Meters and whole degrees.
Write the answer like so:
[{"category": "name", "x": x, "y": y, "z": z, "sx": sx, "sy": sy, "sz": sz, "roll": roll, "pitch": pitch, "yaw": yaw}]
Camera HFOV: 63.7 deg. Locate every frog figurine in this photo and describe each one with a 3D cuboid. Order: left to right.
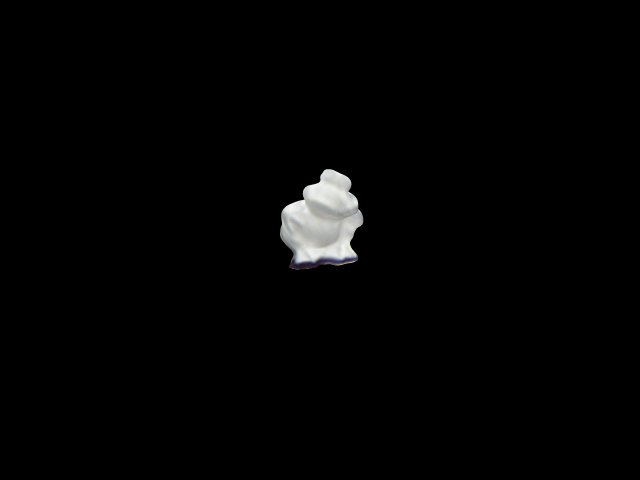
[{"category": "frog figurine", "x": 0.003, "y": -0.043, "z": 0.850, "sx": 0.137, "sy": 0.157, "sz": 0.124, "roll": 2, "pitch": 19, "yaw": 7}]
